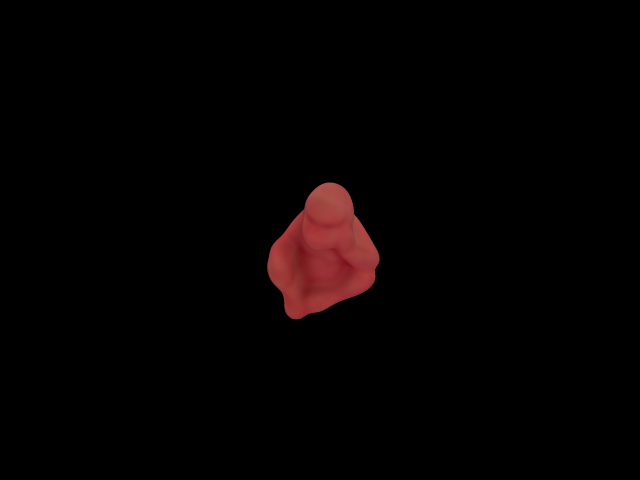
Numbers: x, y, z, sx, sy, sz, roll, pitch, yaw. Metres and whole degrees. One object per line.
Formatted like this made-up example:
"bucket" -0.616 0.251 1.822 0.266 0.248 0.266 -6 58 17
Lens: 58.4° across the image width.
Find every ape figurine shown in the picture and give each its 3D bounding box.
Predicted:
"ape figurine" 0.004 0.001 0.400 0.077 0.092 0.076 11 43 13
